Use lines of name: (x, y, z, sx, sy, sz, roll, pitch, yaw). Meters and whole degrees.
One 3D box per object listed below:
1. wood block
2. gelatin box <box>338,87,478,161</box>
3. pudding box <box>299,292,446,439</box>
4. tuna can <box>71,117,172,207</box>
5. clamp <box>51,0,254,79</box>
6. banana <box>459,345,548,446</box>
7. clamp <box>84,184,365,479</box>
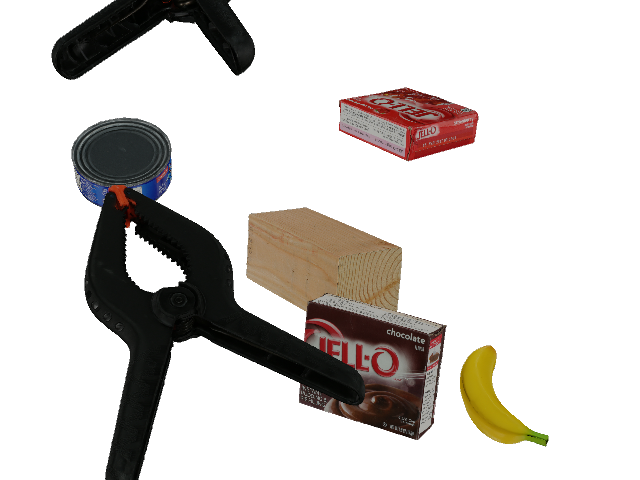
wood block: (0.000, 0.029, 1.300, 0.090, 0.090, 0.206, -7, 18, -33)
gelatin box: (0.070, -0.096, 0.856, 0.073, 0.030, 0.089, -16, 29, -34)
pudding box: (0.040, 0.099, 0.860, 0.114, 0.090, 0.039, 13, 18, 25)
tuna can: (-0.173, -0.067, 0.933, 0.086, 0.086, 0.034, 0, -42, -4)
clamp: (-0.079, -0.151, 0.661, 0.120, 0.171, 0.039, 11, -42, 13)
banana: (0.193, 0.177, 1.218, 0.069, 0.037, 0.198, 10, 24, -15)
clamp: (-0.077, 0.048, 0.666, 0.164, 0.210, 0.036, -13, -32, -20)
